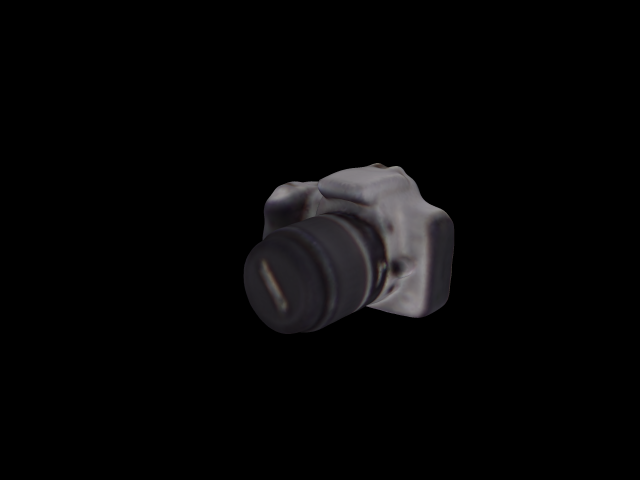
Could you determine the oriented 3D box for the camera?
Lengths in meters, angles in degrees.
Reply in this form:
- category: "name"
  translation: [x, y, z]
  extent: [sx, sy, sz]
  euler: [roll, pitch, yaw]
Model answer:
- category: "camera"
  translation: [0.004, 0.001, 0.400]
  extent: [0.142, 0.101, 0.137]
  euler: [14, 22, 38]
